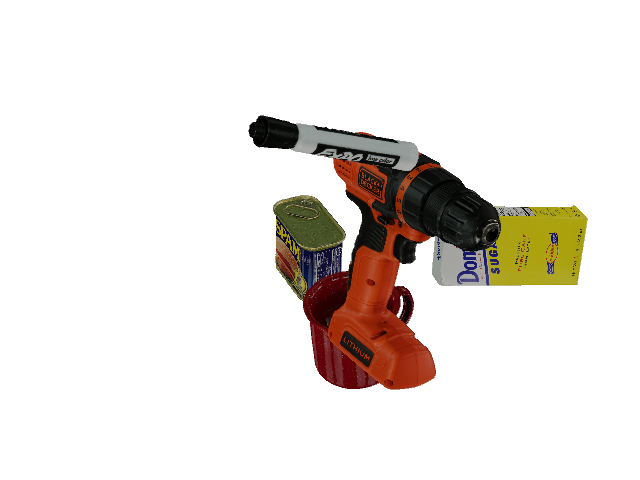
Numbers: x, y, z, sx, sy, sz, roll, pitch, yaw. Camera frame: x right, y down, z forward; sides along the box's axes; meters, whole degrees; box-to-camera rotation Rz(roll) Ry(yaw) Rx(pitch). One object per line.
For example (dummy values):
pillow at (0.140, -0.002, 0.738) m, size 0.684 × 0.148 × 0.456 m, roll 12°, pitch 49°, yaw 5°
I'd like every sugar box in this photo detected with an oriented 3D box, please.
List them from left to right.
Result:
sugar box at (0.228, 0.007, 1.294) m, size 0.176 × 0.093 × 0.048 m, roll -2°, pitch 22°, yaw -10°

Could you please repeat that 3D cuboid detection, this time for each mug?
mug at (0.042, 0.084, 1.042) m, size 0.117 × 0.081 × 0.093 m, roll -27°, pitch 43°, yaw -25°

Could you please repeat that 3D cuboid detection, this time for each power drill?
power drill at (0.068, 0.022, 0.862) m, size 0.057 × 0.188 × 0.185 m, roll -8°, pitch 27°, yaw -31°

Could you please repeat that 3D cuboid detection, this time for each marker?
marker at (0.009, -0.060, 0.658) m, size 0.120 × 0.020 × 0.020 m, roll 6°, pitch -4°, yaw -35°

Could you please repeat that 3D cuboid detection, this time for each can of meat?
can of meat at (-0.014, 0.011, 1.217) m, size 0.057 × 0.084 × 0.102 m, roll -15°, pitch 39°, yaw -21°
